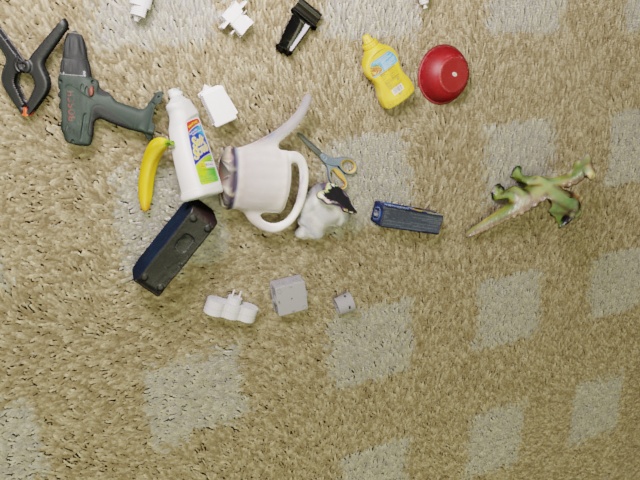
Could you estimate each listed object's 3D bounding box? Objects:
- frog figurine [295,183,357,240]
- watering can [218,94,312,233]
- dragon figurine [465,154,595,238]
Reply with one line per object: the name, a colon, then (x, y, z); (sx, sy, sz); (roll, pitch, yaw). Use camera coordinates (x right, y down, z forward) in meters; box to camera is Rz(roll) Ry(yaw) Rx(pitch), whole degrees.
frog figurine: (0.004, -0.068, 1.350); (0.137, 0.125, 0.156); (12, 137, -33)
watering can: (-0.131, -0.186, 1.243); (0.224, 0.105, 0.344); (2, 103, -21)
dragon figurine: (0.638, -0.107, 1.506); (0.412, 0.245, 0.120); (-44, 121, -8)
